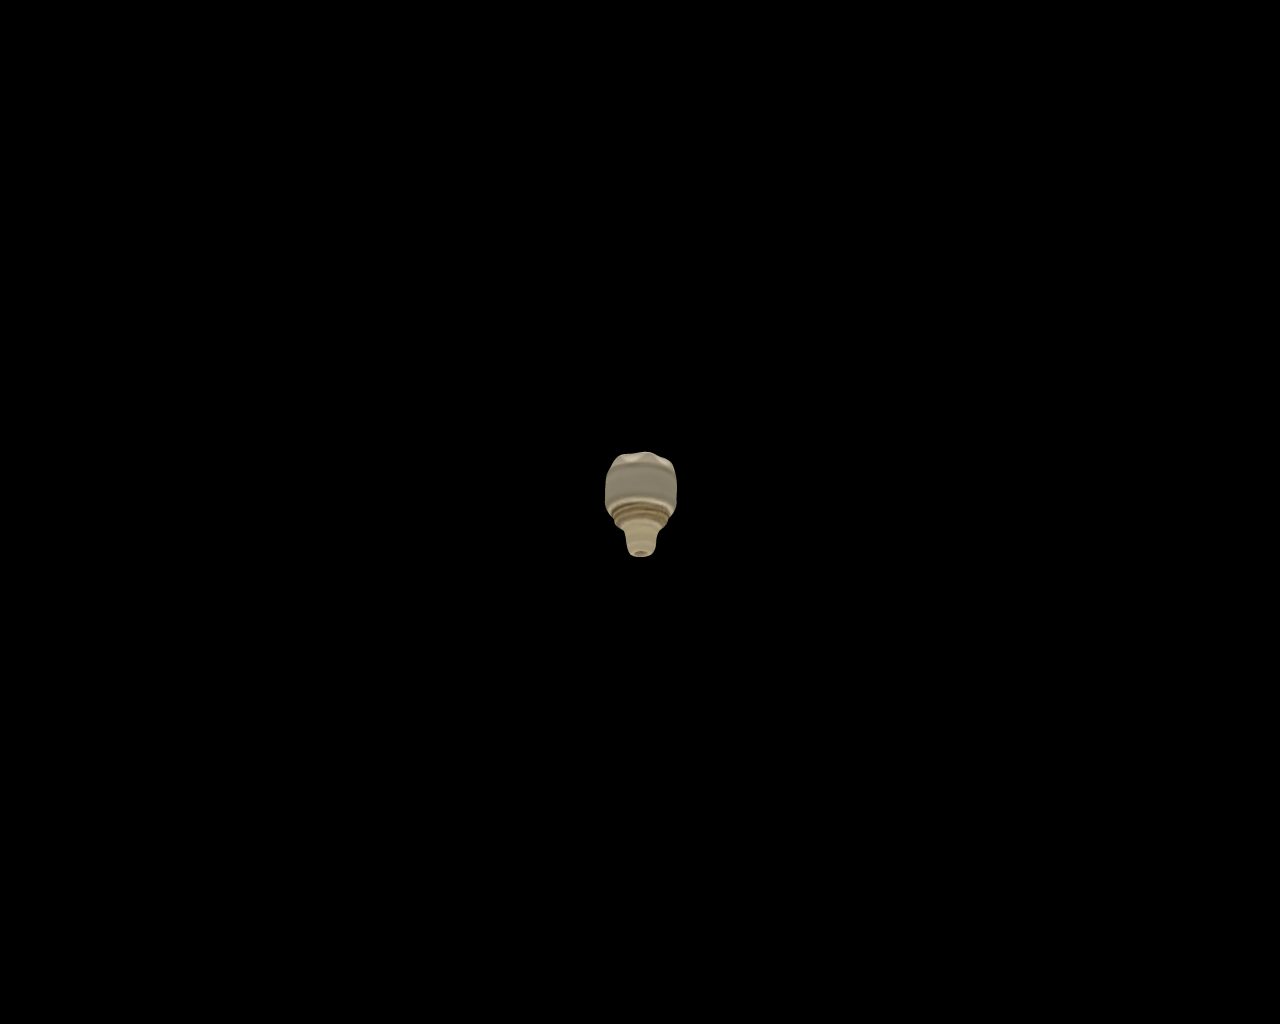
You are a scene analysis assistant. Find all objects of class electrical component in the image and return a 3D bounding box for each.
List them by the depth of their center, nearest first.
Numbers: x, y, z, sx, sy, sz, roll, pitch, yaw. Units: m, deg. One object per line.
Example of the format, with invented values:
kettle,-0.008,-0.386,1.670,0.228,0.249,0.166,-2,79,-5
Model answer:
electrical component,0.001,-0.003,0.650,0.043,0.062,0.043,0,-22,0
